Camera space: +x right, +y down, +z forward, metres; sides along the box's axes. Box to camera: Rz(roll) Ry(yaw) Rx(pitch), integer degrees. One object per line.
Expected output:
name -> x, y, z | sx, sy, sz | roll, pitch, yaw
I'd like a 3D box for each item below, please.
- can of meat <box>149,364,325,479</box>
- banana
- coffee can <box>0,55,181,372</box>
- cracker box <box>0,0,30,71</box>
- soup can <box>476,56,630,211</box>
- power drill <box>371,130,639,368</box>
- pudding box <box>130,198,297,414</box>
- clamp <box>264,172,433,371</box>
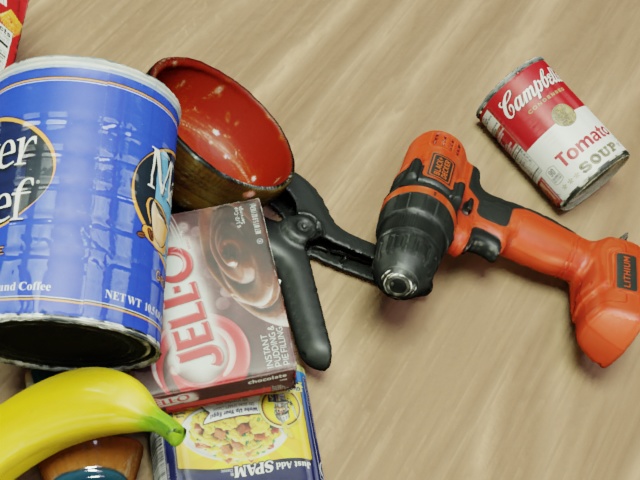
can of meat -> -0.050, 0.121, 0.627 | 0.102, 0.058, 0.084 | 0, 58, -19
banana -> -0.163, 0.117, 0.557 | 0.198, 0.037, 0.070 | -30, 40, 9
coffee can -> -0.129, -0.010, 0.559 | 0.102, 0.103, 0.140 | 7, 69, -14
cracker box -> -0.265, -0.080, 0.617 | 0.164, 0.072, 0.213 | -14, 56, 24
soup can -> 0.178, -0.080, 0.818 | 0.068, 0.069, 0.102 | -30, 74, -31
power drill -> 0.128, 0.011, 0.727 | 0.187, 0.057, 0.184 | 29, 36, -4
pudding box -> -0.067, 0.038, 0.612 | 0.090, 0.039, 0.113 | -11, 61, -7
clamp -> -0.005, 0.001, 0.727 | 0.120, 0.039, 0.171 | -19, 65, -40
